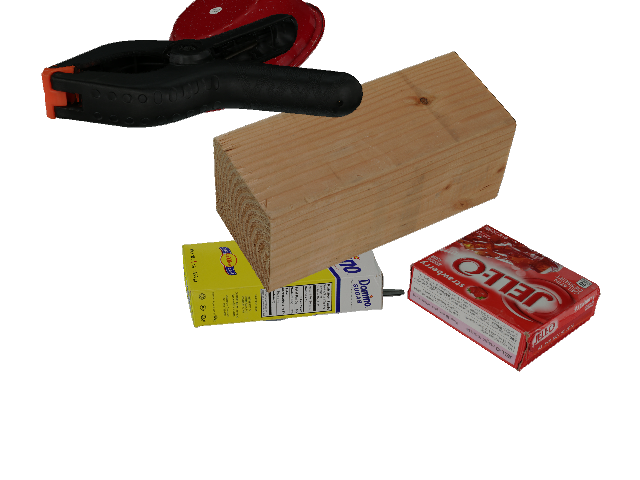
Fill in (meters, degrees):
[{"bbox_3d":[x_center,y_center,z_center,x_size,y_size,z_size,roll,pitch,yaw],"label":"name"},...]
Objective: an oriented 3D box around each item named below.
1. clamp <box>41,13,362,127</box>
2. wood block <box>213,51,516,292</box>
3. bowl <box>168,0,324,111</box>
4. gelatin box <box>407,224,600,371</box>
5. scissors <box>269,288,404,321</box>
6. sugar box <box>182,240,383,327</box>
[{"bbox_3d":[-0.071,-0.099,0.612,0.171,0.039,0.120,-3,26,-12],"label":"clamp"},{"bbox_3d":[0.032,-0.054,0.805,0.205,0.091,0.090,-22,-33,-19],"label":"wood block"},{"bbox_3d":[-0.080,-0.186,0.959,0.162,0.162,0.055,0,-44,36],"label":"bowl"},{"bbox_3d":[0.109,0.031,0.639,0.073,0.030,0.089,-25,44,-37],"label":"gelatin box"},{"bbox_3d":[-0.002,0.068,1.190,0.201,0.016,0.096,6,24,-3],"label":"scissors"},{"bbox_3d":[-0.037,0.033,0.992,0.176,0.048,0.093,-8,29,-8],"label":"sugar box"}]
